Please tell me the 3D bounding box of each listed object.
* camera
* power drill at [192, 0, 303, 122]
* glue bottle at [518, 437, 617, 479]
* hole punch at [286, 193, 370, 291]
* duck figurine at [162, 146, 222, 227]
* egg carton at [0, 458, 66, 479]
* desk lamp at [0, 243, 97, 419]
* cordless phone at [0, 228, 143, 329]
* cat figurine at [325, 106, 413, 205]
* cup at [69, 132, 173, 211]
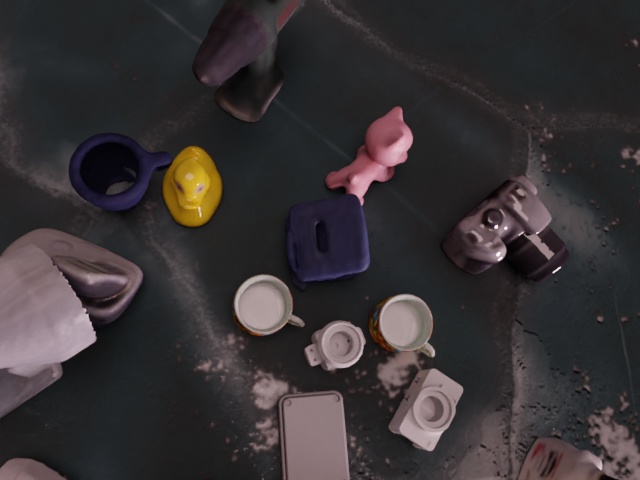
[{"bbox_3d":[0.266,-0.002,0.781,0.143,0.100,0.137,-40,85,-17],"label":"camera"},{"bbox_3d":[-0.086,-0.240,0.722,0.075,0.208,0.230,29,72,-1],"label":"power drill"},{"bbox_3d":[0.298,0.277,0.674,0.037,0.173,0.078,30,72,-1],"label":"glue bottle"},{"bbox_3d":[0.007,0.003,0.736,0.101,0.091,0.108,-5,76,-12],"label":"hole punch"},{"bbox_3d":[-0.163,-0.077,0.729,0.077,0.086,0.104,3,75,-9],"label":"duck figurine"},{"bbox_3d":[-0.296,0.309,0.611,0.150,0.069,0.107,31,72,-1],"label":"egg carton"},{"bbox_3d":[-0.328,0.111,0.582,0.203,0.213,0.118,-37,84,-17],"label":"desk lamp"},{"bbox_3d":[-0.281,0.028,0.627,0.147,0.185,0.094,22,73,-4],"label":"cordless phone"},{"bbox_3d":[0.074,-0.113,0.765,0.067,0.117,0.128,43,72,3],"label":"cat figurine"},{"bbox_3d":[-0.239,-0.077,0.710,0.118,0.095,0.091,-16,79,-14],"label":"cup"}]
